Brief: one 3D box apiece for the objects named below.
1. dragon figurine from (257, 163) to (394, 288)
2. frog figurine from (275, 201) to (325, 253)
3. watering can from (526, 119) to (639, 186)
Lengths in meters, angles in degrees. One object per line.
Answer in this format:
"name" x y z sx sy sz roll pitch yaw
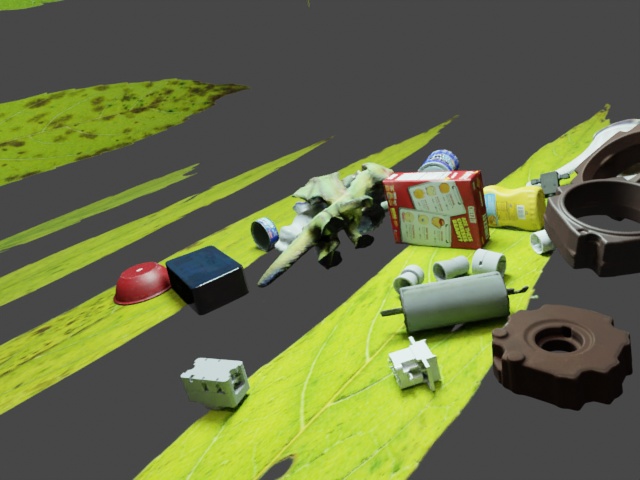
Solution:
"dragon figurine" 0.004 -0.062 1.238 0.410 0.120 0.248 -28 38 1
"frog figurine" -0.040 -0.022 1.342 0.137 0.162 0.121 -4 -34 41
"watering can" 0.715 -0.205 1.303 0.347 0.102 0.229 -2 40 40
